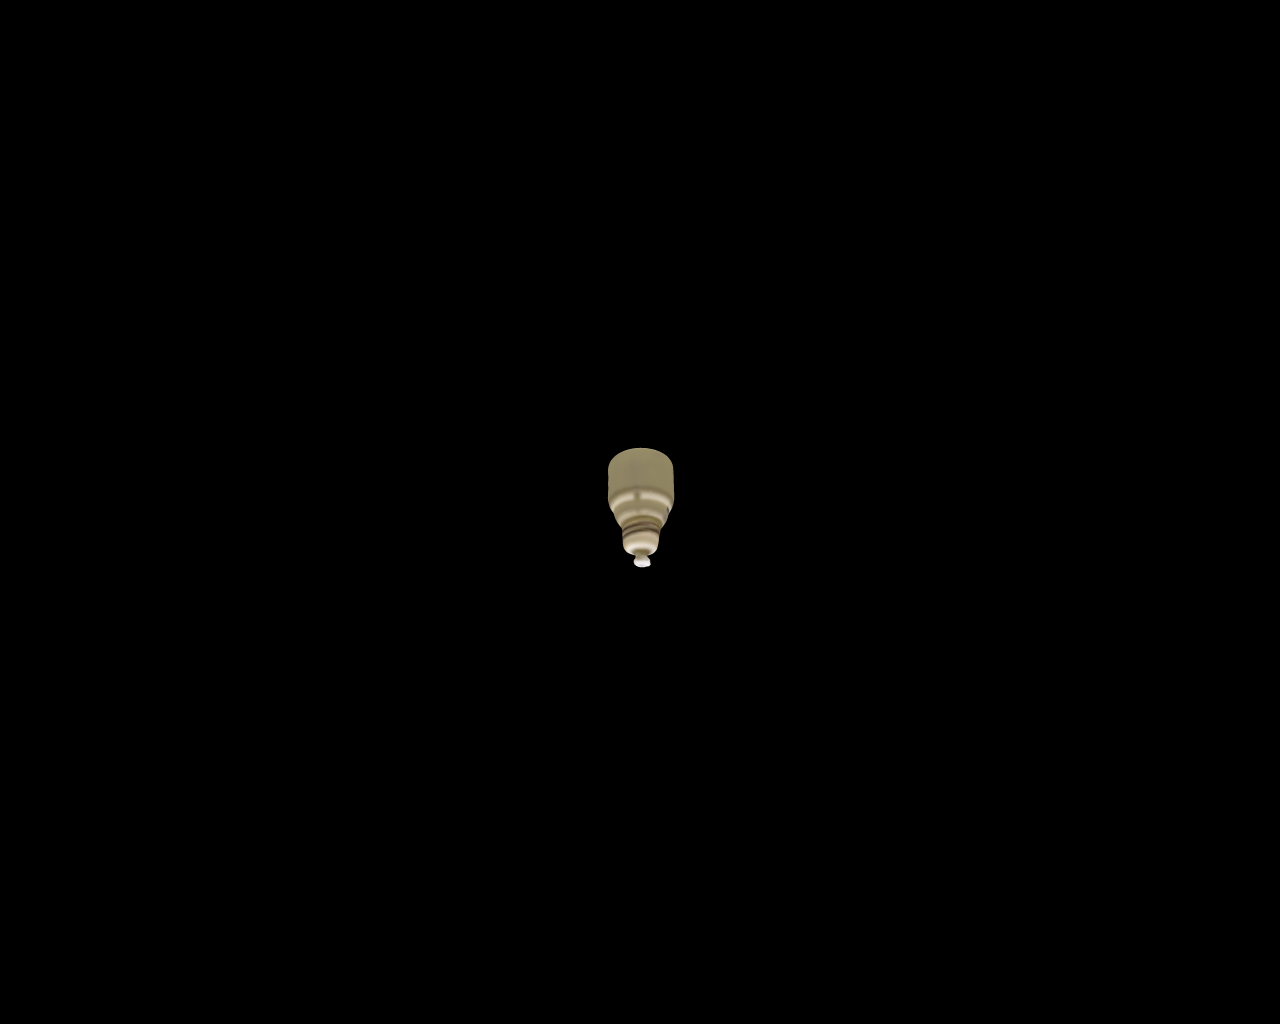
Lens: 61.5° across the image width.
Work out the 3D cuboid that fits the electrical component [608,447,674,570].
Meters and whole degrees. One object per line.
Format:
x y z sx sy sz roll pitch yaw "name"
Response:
0.001 -0.003 0.650 0.040 0.078 0.040 0 -29 0 "electrical component"
